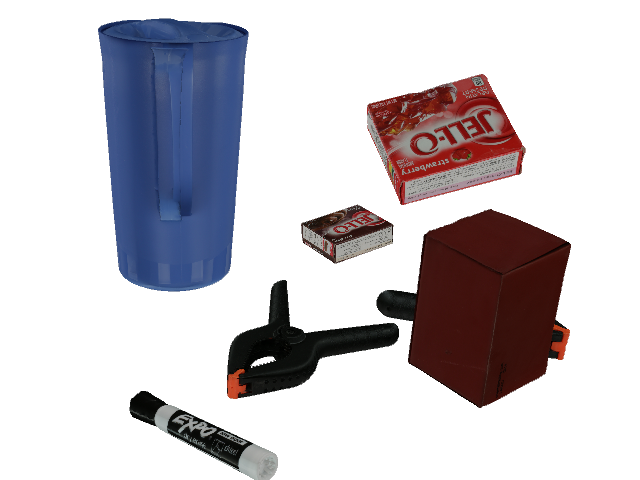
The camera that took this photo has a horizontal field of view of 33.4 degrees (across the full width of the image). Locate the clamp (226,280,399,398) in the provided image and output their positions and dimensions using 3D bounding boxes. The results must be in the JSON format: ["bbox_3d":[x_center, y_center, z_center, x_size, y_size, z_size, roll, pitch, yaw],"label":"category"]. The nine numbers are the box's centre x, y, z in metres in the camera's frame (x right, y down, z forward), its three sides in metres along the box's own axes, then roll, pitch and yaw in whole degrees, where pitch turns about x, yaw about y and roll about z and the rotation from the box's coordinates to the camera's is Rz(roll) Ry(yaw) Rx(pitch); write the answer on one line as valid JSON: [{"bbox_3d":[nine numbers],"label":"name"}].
[{"bbox_3d":[-0.022,0.112,1.134,0.165,0.036,0.209,15,29,22],"label":"clamp"}]

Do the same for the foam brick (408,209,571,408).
[{"bbox_3d":[0.082,0.032,0.527,0.052,0.078,0.051,-19,36,-37],"label":"foam brick"}]

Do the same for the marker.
[{"bbox_3d":[-0.076,0.119,0.658,0.121,0.020,0.020,17,11,39],"label":"marker"}]

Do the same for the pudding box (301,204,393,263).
[{"bbox_3d":[0.041,-0.011,1.623,0.113,0.039,0.090,-21,32,-29],"label":"pudding box"}]

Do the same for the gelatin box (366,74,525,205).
[{"bbox_3d":[0.084,-0.070,0.725,0.089,0.073,0.030,-15,-35,-6],"label":"gelatin box"}]

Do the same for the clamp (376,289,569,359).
[{"bbox_3d":[0.149,0.063,0.989,0.172,0.039,0.120,19,30,17],"label":"clamp"}]

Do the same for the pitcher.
[{"bbox_3d":[-0.135,-0.077,0.980,0.145,0.243,0.148,17,24,36],"label":"pitcher"}]
